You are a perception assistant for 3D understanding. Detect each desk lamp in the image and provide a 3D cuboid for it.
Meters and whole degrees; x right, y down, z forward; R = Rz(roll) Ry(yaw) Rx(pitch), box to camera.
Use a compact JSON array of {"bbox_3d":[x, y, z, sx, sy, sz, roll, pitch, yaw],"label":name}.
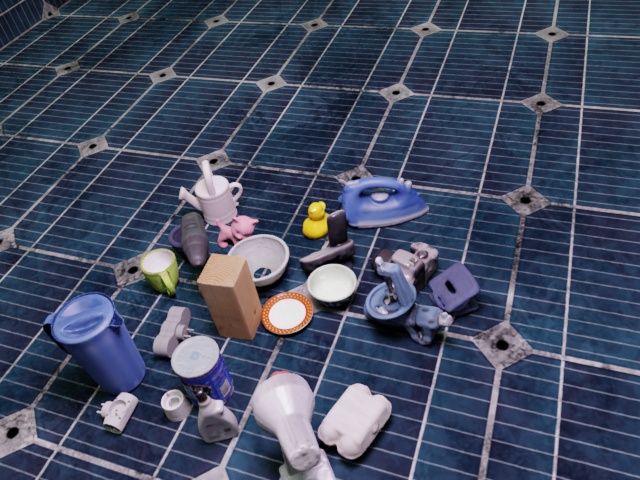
[{"bbox_3d":[-0.039,0.383,1.070,0.118,0.214,0.202,-21,46,-11],"label":"desk lamp"}]

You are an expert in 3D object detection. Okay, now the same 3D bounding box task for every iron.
[{"bbox_3d":[0.173,-0.123,1.589,0.258,0.142,0.118,-5,45,5],"label":"iron"}]

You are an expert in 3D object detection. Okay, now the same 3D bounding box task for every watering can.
[{"bbox_3d":[-0.316,-0.139,1.651,0.173,0.194,0.100,-29,48,-18],"label":"watering can"}]

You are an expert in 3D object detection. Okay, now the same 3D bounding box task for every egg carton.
[{"bbox_3d":[0.073,0.369,1.168,0.107,0.069,0.150,24,54,29],"label":"egg carton"}]

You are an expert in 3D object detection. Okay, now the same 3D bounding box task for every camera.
[{"bbox_3d":[0.206,0.056,1.434,0.136,0.101,0.143,27,56,31],"label":"camera"}]

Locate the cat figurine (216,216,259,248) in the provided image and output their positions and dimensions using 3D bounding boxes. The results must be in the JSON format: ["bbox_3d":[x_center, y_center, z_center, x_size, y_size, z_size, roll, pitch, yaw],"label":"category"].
[{"bbox_3d":[-0.230,-0.030,1.583,0.127,0.118,0.067,11,48,20],"label":"cat figurine"}]

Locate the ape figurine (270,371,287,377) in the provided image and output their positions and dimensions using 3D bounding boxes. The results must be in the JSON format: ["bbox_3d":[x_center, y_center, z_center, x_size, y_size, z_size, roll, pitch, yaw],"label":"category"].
[{"bbox_3d":[-0.083,0.314,1.233,0.076,0.092,0.078,25,55,30],"label":"ape figurine"}]

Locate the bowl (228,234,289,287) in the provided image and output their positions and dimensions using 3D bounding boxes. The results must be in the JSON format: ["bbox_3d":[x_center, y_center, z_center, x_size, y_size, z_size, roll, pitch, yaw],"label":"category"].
[{"bbox_3d":[-0.157,0.067,1.504,0.167,0.075,0.167,-5,45,5],"label":"bowl"}]

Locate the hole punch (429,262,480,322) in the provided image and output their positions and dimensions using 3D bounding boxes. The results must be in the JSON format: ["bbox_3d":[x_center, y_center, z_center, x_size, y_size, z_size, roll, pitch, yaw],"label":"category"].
[{"bbox_3d":[0.316,0.123,1.356,0.101,0.091,0.108,-19,45,-9],"label":"hole punch"}]

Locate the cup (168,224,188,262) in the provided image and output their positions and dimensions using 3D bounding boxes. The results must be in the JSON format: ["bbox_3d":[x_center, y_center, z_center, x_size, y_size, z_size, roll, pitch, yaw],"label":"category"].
[{"bbox_3d":[-0.351,0.021,1.569,0.092,0.095,0.117,-35,50,-23],"label":"cup"}]

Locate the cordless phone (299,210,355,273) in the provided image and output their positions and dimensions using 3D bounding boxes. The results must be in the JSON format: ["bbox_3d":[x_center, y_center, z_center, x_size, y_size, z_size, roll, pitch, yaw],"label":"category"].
[{"bbox_3d":[0.013,0.005,1.458,0.148,0.185,0.094,-25,47,-14],"label":"cordless phone"}]

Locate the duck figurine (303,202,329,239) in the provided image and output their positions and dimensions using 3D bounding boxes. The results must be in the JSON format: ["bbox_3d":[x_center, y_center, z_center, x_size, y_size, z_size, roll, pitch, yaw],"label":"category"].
[{"bbox_3d":[-0.012,-0.062,1.599,0.077,0.086,0.105,16,50,24],"label":"duck figurine"}]

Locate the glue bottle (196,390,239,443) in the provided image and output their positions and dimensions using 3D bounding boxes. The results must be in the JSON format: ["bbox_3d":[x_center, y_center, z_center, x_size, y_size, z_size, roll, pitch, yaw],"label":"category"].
[{"bbox_3d":[-0.219,0.353,1.161,0.078,0.173,0.037,-13,45,-3],"label":"glue bottle"}]

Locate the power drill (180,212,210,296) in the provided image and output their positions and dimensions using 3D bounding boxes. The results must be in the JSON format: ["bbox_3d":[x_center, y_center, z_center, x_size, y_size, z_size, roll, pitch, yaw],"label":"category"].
[{"bbox_3d":[-0.299,0.045,1.455,0.075,0.209,0.229,-18,45,-8],"label":"power drill"}]

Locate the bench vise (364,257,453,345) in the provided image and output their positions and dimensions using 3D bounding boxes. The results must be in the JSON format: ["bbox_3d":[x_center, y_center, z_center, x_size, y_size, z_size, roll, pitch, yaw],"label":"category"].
[{"bbox_3d":[0.194,0.125,1.283,0.207,0.220,0.121,3,46,13],"label":"bench vise"}]
